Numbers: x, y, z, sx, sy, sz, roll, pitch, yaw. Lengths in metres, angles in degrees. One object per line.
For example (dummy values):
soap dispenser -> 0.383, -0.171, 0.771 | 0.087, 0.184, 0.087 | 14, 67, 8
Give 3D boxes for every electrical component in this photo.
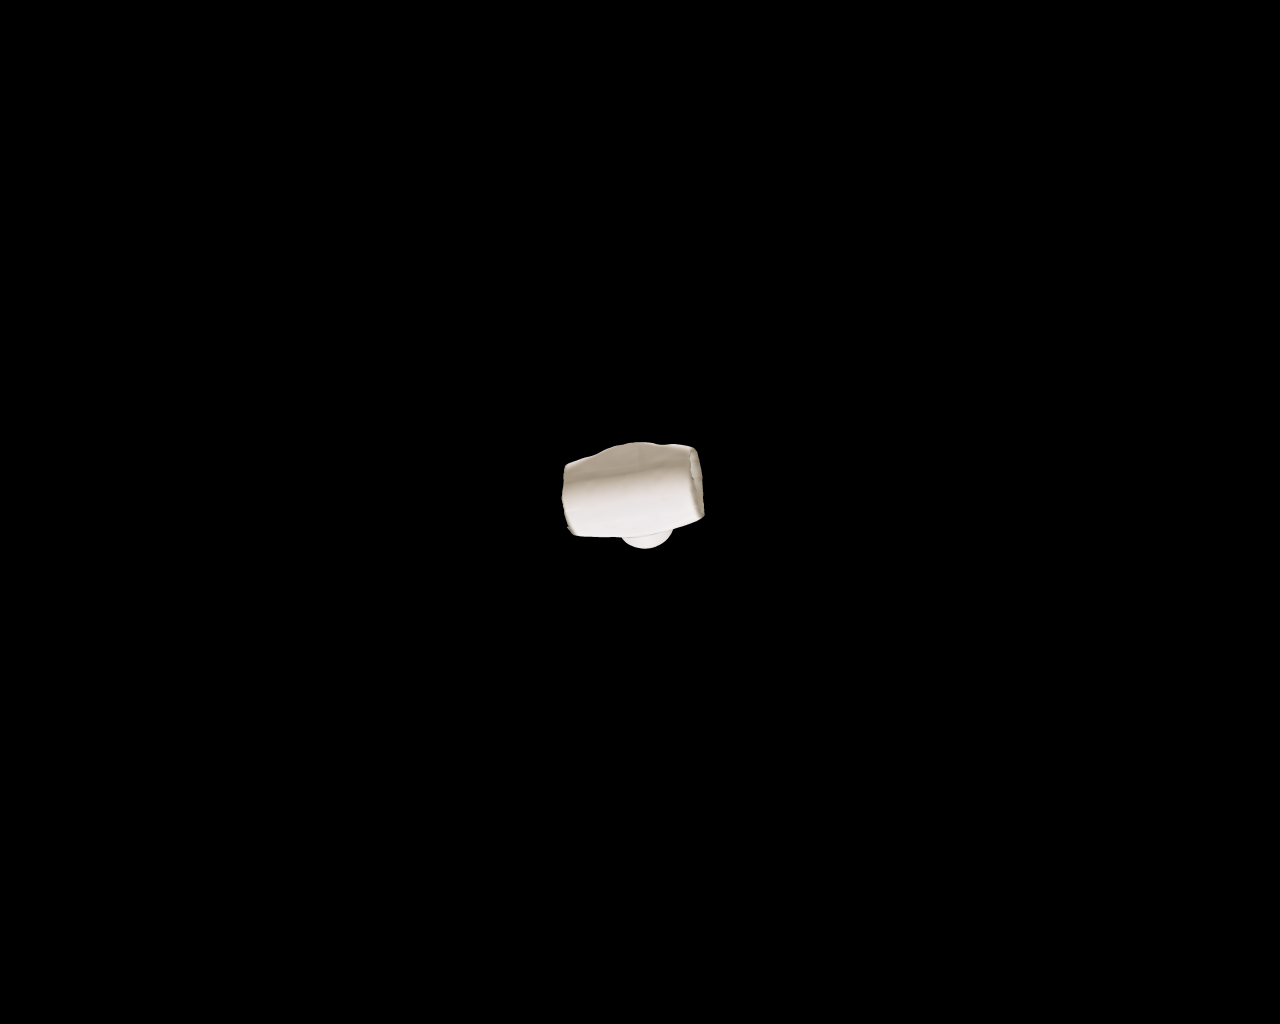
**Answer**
electrical component -> 0.001, -0.003, 0.650 | 0.077, 0.044, 0.079 | -8, -35, 11
